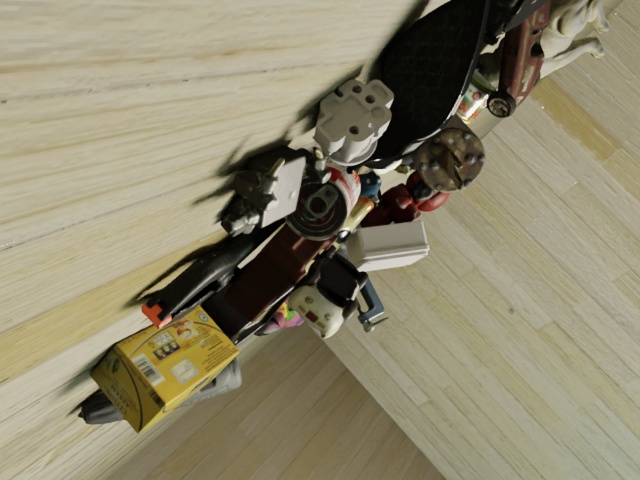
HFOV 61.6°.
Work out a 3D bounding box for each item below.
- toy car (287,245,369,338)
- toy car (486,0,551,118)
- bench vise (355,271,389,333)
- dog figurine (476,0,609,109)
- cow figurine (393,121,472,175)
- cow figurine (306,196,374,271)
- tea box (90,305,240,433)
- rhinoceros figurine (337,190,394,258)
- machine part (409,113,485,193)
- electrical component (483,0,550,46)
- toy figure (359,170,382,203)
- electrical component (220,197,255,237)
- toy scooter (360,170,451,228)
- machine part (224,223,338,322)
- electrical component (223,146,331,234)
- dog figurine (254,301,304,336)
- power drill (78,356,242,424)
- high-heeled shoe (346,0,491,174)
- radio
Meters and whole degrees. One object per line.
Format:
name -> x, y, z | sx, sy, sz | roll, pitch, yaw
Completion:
toy car -> 0.013, 0.061, 0.691 | 0.056, 0.073, 0.202 | -50, 180, 18
toy car -> 0.255, -0.240, 0.668 | 0.089, 0.053, 0.201 | -48, 148, -27
bench vise -> 0.070, 0.069, 1.109 | 0.224, 0.240, 0.129 | -21, 168, -26
dog figurine -> 0.280, -0.277, 0.751 | 0.191, 0.121, 0.172 | -27, 143, 15
cow figurine -> 0.159, -0.156, 0.851 | 0.098, 0.068, 0.167 | -35, 170, -48
cow figurine -> -0.002, -0.003, 0.839 | 0.127, 0.085, 0.195 | -46, 177, -23
tea box -> -0.193, 0.158, 0.694 | 0.068, 0.098, 0.169 | -46, 170, 22
rhinoceros figurine -> 0.082, -0.032, 1.006 | 0.190, 0.112, 0.073 | -36, 173, 15
machine part -> 0.144, -0.125, 0.663 | 0.079, 0.079, 0.243 | -45, -160, 21
electrical component -> 0.205, -0.266, 0.508 | 0.115, 0.058, 0.134 | -43, 174, -13
toy figure -> 0.060, -0.067, 0.869 | 0.058, 0.064, 0.154 | -27, 170, -16
electrical component -> -0.070, -0.030, 0.541 | 0.063, 0.021, 0.094 | -36, 170, -43
toy scooter -> 0.154, -0.071, 0.892 | 0.184, 0.075, 0.135 | -31, 176, -10
machine part -> -0.043, 0.026, 0.684 | 0.179, 0.056, 0.179 | -47, 180, 0
electrical component -> -0.035, -0.048, 0.473 | 0.102, 0.045, 0.078 | -26, 137, -51
dog figurine -> -0.070, 0.136, 1.207 | 0.191, 0.108, 0.219 | -43, 170, 7
power drill -> -0.245, 0.234, 0.852 | 0.232, 0.086, 0.207 | -14, 164, -16
high-heeled shoe -> 0.106, -0.156, 0.561 | 0.248, 0.086, 0.145 | -48, 179, 42
radio -> -0.131, 0.120, 0.891 | 0.131, 0.073, 0.229 | -38, 172, -29
